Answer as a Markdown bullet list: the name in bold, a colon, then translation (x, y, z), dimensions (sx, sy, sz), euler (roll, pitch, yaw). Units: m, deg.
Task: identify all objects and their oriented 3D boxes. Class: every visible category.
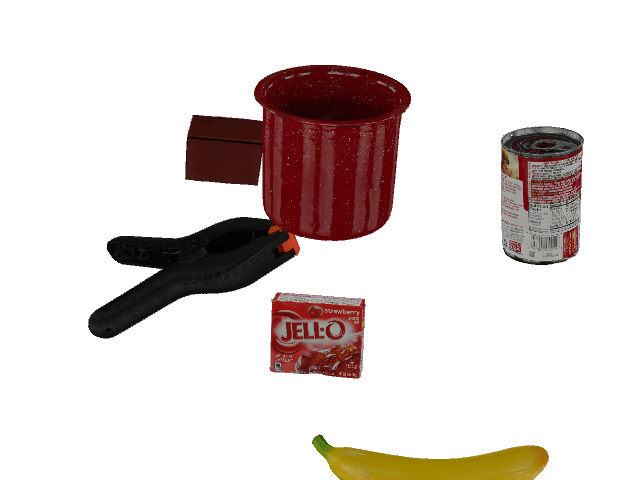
- **banana**: translation (0.093, 0.184, 0.859), dimensions (0.197, 0.037, 0.069), euler (6, 38, -5)
- **clamp**: translation (-0.103, 0.025, 0.838), dimensions (0.172, 0.039, 0.120), euler (-12, 39, 16)
- **gelatin box**: translation (-0.003, 0.091, 1.021), dimensions (0.089, 0.073, 0.030), euler (4, 14, 7)
- **soup can**: translation (0.189, -0.038, 0.912), dimensions (0.068, 0.102, 0.068), euler (-4, 25, 2)
- **mug**: translation (0.013, -0.057, 0.659), dimensions (0.093, 0.081, 0.117), euler (21, 34, 29)
- **foam brick**: translation (-0.098, -0.094, 1.105), dimensions (0.078, 0.051, 0.053), euler (5, 31, -2)
